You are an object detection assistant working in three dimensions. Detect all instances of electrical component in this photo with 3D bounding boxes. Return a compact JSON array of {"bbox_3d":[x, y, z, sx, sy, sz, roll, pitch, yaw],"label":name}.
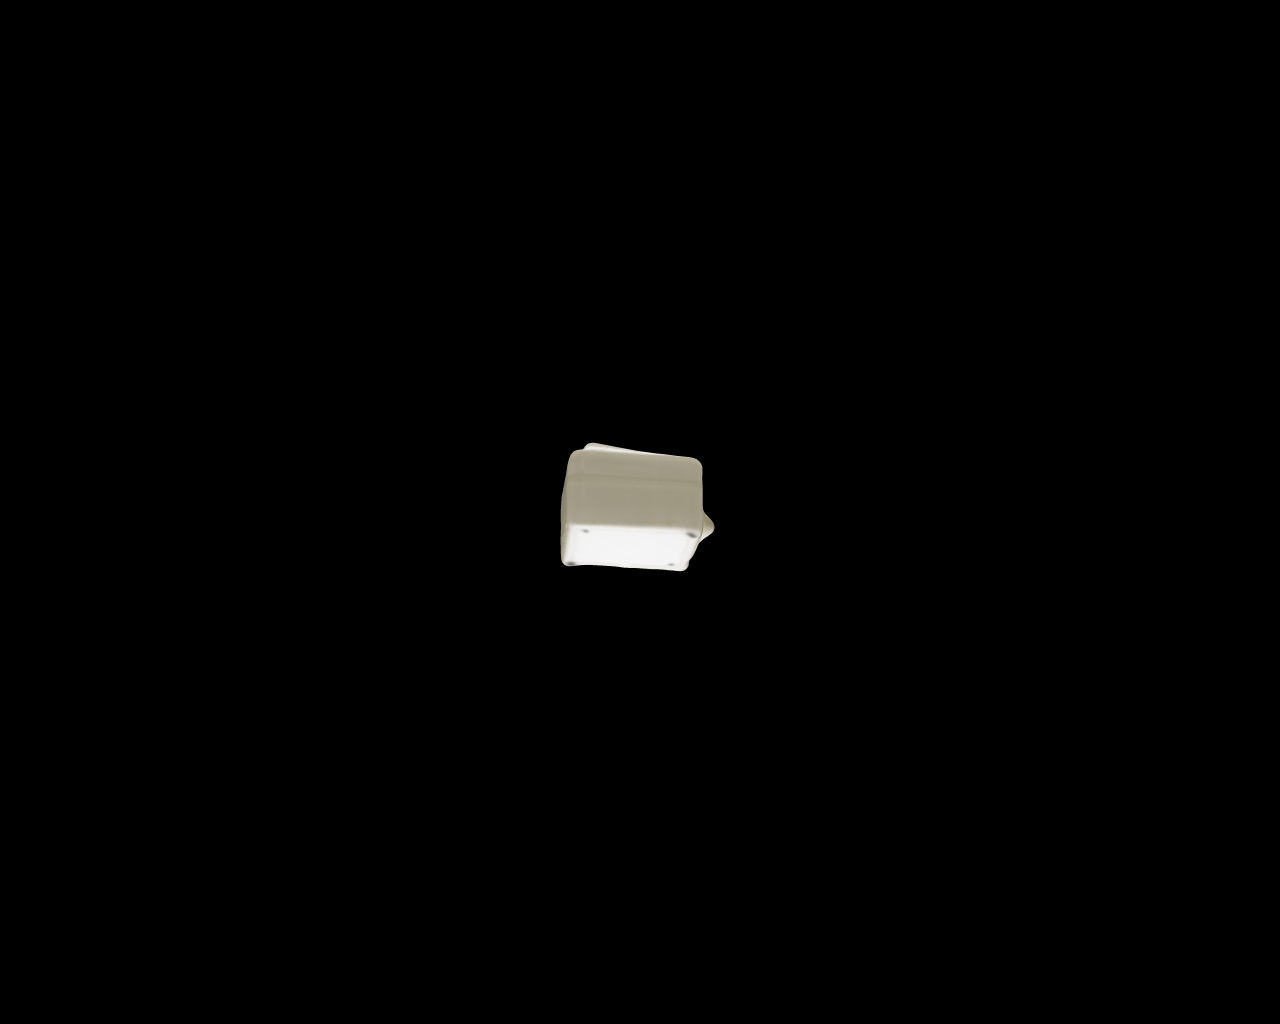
[{"bbox_3d":[0.001,-0.003,0.650,0.096,0.061,0.061,4,-28,-7],"label":"electrical component"}]
